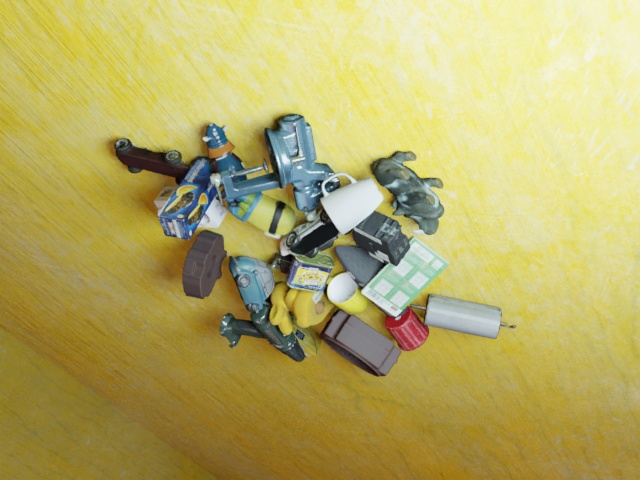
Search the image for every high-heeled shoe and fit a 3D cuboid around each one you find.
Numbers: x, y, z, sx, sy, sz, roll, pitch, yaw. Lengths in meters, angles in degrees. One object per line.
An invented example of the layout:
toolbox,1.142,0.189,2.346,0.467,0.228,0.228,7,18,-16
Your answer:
high-heeled shoe,0.118,0.099,1.299,0.248,0.086,0.145,39,158,-6

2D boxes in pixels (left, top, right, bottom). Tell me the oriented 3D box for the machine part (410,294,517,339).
machine part,0.333,0.179,1.262,0.243,0.079,0.079,10,141,9

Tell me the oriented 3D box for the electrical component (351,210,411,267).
electrical component,0.125,-0.005,1.129,0.115,0.058,0.134,32,165,30

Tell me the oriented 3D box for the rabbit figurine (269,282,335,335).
rabbit figurine,-0.066,0.170,1.426,0.173,0.162,0.121,16,158,39

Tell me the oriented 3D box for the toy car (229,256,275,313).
toy car,-0.171,0.106,1.411,0.109,0.103,0.161,45,157,63

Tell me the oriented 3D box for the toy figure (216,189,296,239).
toy figure,-0.140,-0.070,1.211,0.180,0.082,0.089,35,143,-11

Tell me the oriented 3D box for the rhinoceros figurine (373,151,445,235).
rhinoceros figurine,0.176,-0.083,1.038,0.112,0.073,0.190,-20,125,40

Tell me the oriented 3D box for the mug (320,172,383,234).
mug,0.059,-0.082,1.032,0.107,0.081,0.109,-30,98,4

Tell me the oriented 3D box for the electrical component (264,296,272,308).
electrical component,-0.156,0.165,1.526,0.119,0.048,0.074,20,142,5

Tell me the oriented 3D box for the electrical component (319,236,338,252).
electrical component,-0.003,-0.004,1.265,0.094,0.021,0.063,-25,121,41

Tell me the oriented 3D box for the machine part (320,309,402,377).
machine part,0.102,0.277,1.430,0.201,0.087,0.201,35,163,3

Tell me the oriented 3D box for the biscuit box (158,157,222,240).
biscuit box,-0.268,-0.094,1.146,0.059,0.203,0.062,10,139,12

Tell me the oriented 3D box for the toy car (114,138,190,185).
toy car,-0.375,-0.180,1.222,0.202,0.053,0.089,14,146,18

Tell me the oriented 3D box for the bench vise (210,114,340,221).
bench vise,-0.090,-0.124,1.051,0.241,0.129,0.223,-16,131,-8

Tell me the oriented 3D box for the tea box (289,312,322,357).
tea box,-0.087,0.281,1.612,0.098,0.068,0.169,-21,123,41

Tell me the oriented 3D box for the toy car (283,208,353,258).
toy car,0.000,-0.021,1.189,0.073,0.056,0.202,28,134,-34

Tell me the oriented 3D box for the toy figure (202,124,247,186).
toy figure,-0.202,-0.170,1.129,0.058,0.064,0.154,-5,116,40

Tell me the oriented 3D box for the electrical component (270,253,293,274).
electrical component,-0.079,0.066,1.371,0.102,0.045,0.078,21,141,3

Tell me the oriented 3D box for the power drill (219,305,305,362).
power drill,-0.170,0.273,1.529,0.208,0.086,0.231,3,138,31

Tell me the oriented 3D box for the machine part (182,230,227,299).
machine part,-0.296,0.064,1.384,0.056,0.179,0.179,15,142,7
